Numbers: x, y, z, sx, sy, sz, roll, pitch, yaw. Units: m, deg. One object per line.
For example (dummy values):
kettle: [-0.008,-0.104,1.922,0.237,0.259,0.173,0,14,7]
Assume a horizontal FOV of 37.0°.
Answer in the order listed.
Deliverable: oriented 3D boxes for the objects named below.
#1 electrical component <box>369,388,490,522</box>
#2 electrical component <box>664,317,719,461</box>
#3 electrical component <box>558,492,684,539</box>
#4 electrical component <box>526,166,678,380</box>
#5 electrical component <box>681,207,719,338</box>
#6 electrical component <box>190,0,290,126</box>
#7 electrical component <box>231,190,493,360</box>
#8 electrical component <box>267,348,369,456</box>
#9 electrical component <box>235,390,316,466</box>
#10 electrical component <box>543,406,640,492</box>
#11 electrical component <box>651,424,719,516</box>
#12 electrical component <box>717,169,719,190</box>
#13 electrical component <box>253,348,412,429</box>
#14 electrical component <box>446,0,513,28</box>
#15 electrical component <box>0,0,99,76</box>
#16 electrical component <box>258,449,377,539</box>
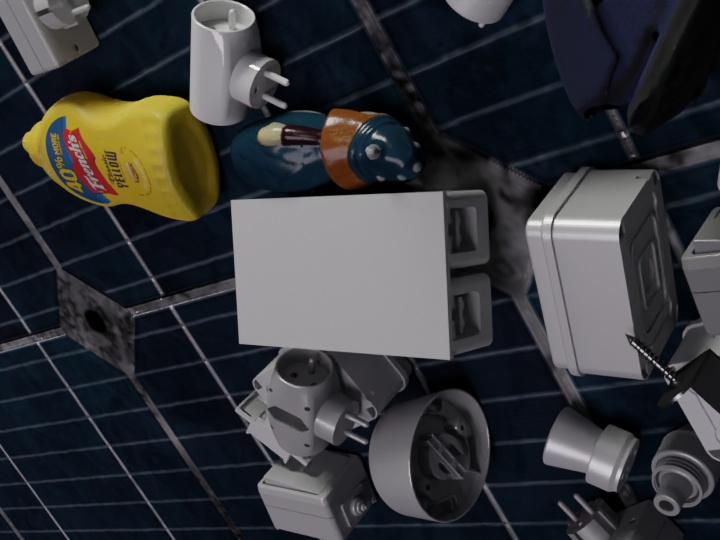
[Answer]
electrical component: [0.057,0.142,0.819,0.064,0.099,0.099,-15,112,51]
electrical component: [0.248,0.061,0.629,0.113,0.057,0.078,-18,109,45]
electrical component: [0.180,0.196,0.800,0.075,0.047,0.083,46,139,-1]
electrical component: [0.148,0.002,0.649,0.057,0.078,0.113,4,124,34]
electrical component: [0.233,-0.007,0.584,0.096,0.062,0.061,-7,117,42]
electrical component: [-0.082,-0.137,0.750,0.079,0.043,0.077,28,136,19]
electrical component: [0.000,0.000,0.749,0.186,0.060,0.105,1,96,39]
electrical component: [-0.027,0.107,0.810,0.079,0.043,0.077,23,134,23]
electrical component: [-0.063,0.127,0.947,0.081,0.042,0.063,35,134,11]
electrical component: [0.163,0.127,0.760,0.055,0.045,0.045,22,133,24]
electrical component: [0.214,0.136,0.713,0.043,0.062,0.043,22,133,25]
electrical component: [0.236,-0.064,0.543,0.095,0.054,0.059,18,132,28]
electrical component: [-0.022,0.086,0.868,0.078,0.057,0.113,51,138,-6]
electrical component: [0.076,-0.173,0.596,0.040,0.040,0.078,40,138,6]
electrical component: [-0.232,-0.201,0.818,0.076,0.047,0.083,-5,119,41]
electrical component: [-0.034,0.197,0.963,0.096,0.062,0.061,2,123,38]
